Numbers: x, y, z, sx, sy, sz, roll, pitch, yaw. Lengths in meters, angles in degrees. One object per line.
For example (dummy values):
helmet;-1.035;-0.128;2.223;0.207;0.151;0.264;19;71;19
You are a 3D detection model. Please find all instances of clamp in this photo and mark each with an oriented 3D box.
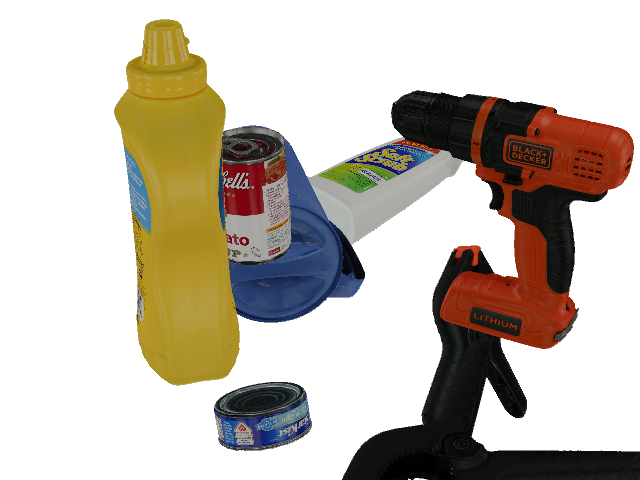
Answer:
clamp;0.084;0.133;0.668;0.209;0.036;0.165;-17;34;-24
clamp;0.131;0.093;0.975;0.120;0.171;0.039;-13;2;-40

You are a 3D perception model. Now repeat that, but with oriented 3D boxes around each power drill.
power drill;0.136;-0.019;0.822;0.185;0.188;0.057;16;34;26

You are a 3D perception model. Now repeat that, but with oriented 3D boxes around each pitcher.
pitcher;-0.052;-0.026;1.143;0.145;0.149;0.243;-20;30;1

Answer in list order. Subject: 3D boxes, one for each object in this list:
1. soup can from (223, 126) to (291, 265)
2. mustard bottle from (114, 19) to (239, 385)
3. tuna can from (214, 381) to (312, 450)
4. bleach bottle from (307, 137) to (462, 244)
soup can;-0.061;-0.039;0.925;0.068;0.102;0.068;-2;31;1
mustard bottle;-0.078;-0.024;0.580;0.058;0.192;0.096;-7;28;-11
tuna can;-0.052;0.157;0.961;0.086;0.034;0.086;-8;11;1
bleach bottle;0.089;-0.084;1.314;0.103;0.068;0.250;28;45;35
